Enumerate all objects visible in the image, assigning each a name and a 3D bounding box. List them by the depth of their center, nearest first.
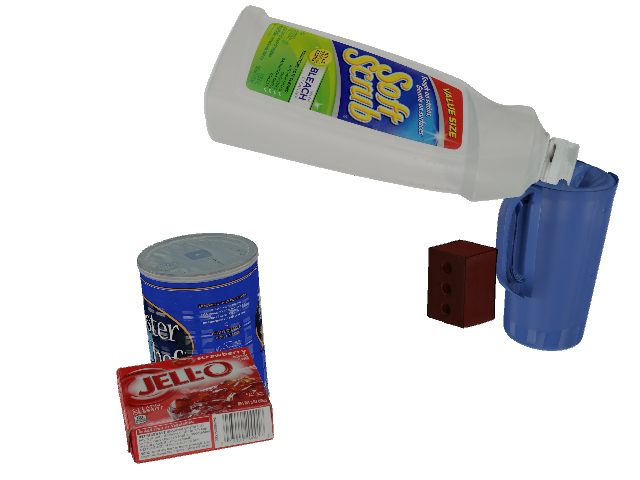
[{"bbox_3d":[-0.080,0.101,0.671,0.089,0.030,0.073,-8,25,-13],"label":"gelatin box"},{"bbox_3d":[0.052,-0.088,0.738,0.251,0.102,0.068,14,-32,10],"label":"bleach bottle"},{"bbox_3d":[-0.100,0.076,0.926,0.103,0.140,0.103,-3,20,1],"label":"coffee can"},{"bbox_3d":[0.145,0.044,1.097,0.051,0.078,0.053,-14,20,-40],"label":"foam brick"},{"bbox_3d":[0.299,0.021,1.401,0.149,0.243,0.145,5,23,5],"label":"pitcher"}]
